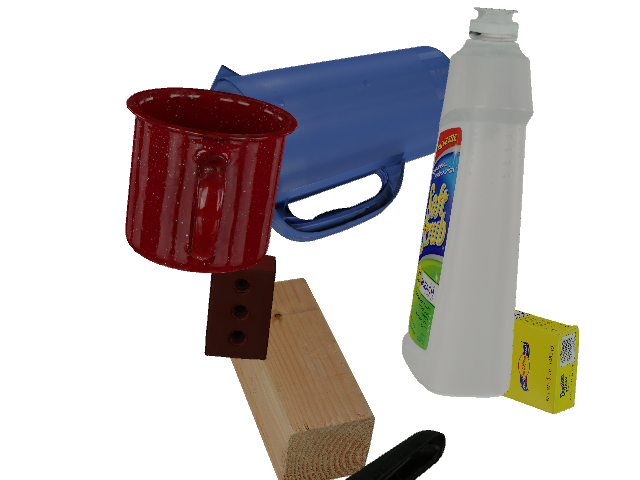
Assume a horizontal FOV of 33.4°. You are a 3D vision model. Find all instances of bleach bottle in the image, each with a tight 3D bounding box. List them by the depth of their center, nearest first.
[{"bbox_3d":[0.102,-0.028,0.717,0.068,0.251,0.102,2,13,-7],"label":"bleach bottle"}]

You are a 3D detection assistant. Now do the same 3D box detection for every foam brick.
[{"bbox_3d":[-0.066,0.053,0.885,0.053,0.078,0.051,5,13,-3],"label":"foam brick"}]

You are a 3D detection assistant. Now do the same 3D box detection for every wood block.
[{"bbox_3d":[-0.027,0.144,1.112,0.090,0.090,0.206,-8,42,-19],"label":"wood block"}]

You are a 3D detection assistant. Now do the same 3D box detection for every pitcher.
[{"bbox_3d":[0.022,-0.106,1.038,0.242,0.149,0.145,-17,28,-25],"label":"pitcher"}]

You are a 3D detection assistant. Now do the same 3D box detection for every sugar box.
[{"bbox_3d":[0.203,0.123,1.195,0.048,0.093,0.177,-10,17,-43],"label":"sugar box"}]

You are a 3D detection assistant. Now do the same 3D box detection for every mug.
[{"bbox_3d":[-0.062,-0.029,0.581,0.093,0.081,0.117,5,21,-12],"label":"mug"}]

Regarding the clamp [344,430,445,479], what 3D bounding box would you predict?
[{"bbox_3d":[-0.004,0.178,0.646,0.210,0.036,0.164,-5,28,4],"label":"clamp"}]
